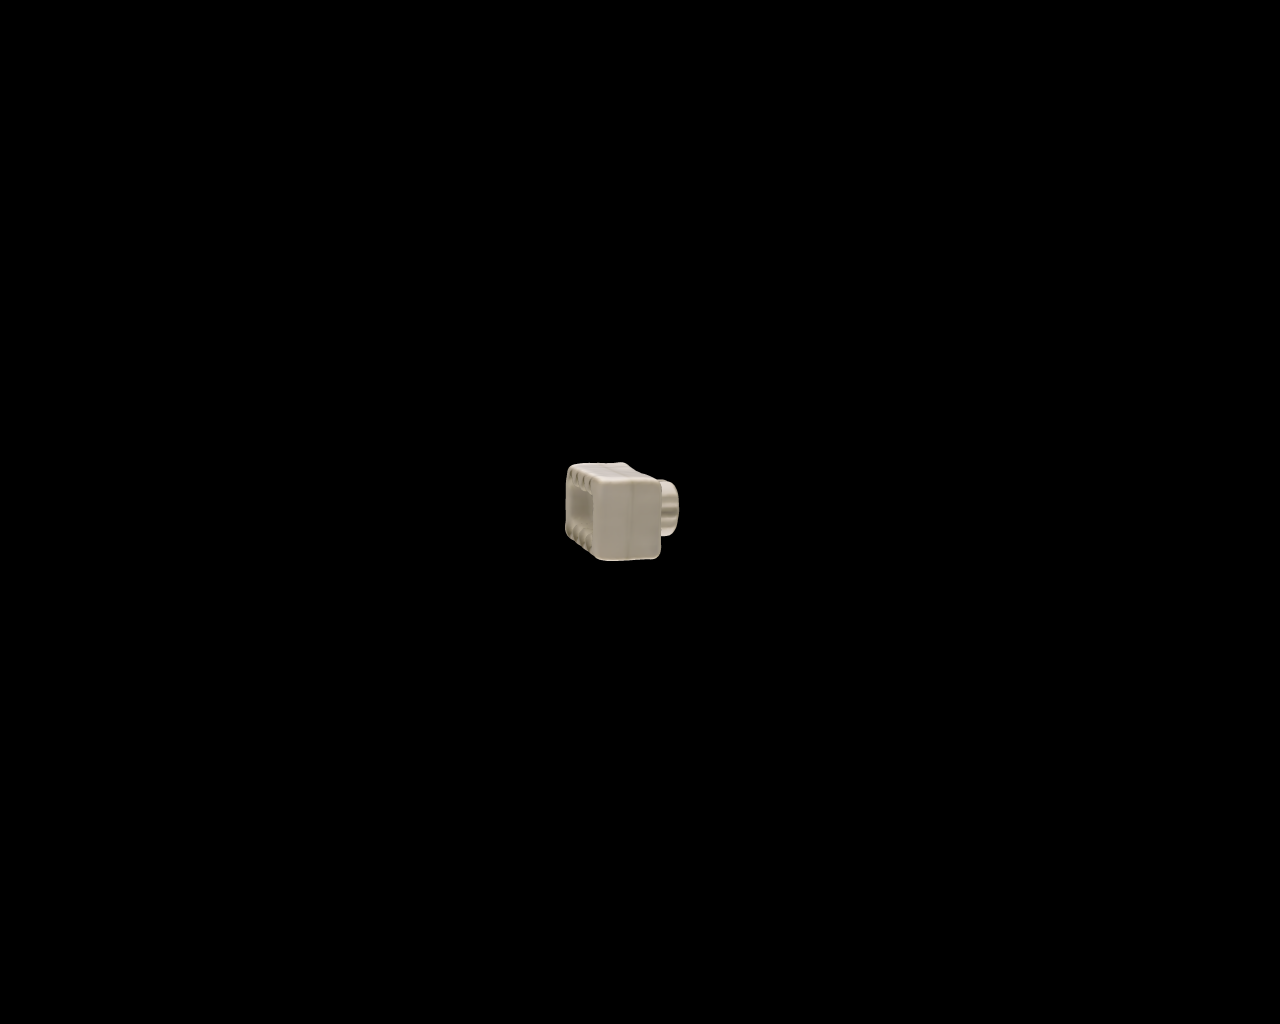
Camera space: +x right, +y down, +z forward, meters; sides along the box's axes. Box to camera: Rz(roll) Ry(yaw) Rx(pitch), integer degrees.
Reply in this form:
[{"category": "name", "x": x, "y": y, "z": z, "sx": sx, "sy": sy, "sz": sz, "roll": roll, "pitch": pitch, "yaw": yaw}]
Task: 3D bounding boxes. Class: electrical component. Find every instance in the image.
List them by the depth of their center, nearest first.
[{"category": "electrical component", "x": 0.001, "y": -0.003, "z": 0.650, "sx": 0.076, "sy": 0.047, "sz": 0.083, "roll": -3, "pitch": 10, "yaw": -15}]
